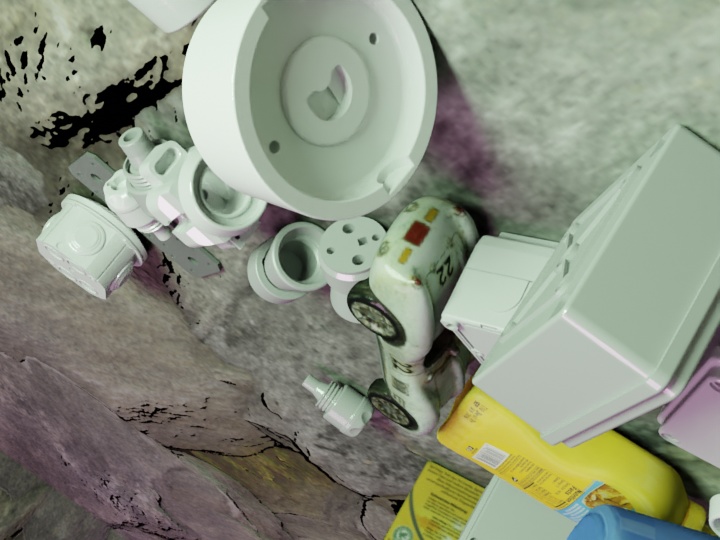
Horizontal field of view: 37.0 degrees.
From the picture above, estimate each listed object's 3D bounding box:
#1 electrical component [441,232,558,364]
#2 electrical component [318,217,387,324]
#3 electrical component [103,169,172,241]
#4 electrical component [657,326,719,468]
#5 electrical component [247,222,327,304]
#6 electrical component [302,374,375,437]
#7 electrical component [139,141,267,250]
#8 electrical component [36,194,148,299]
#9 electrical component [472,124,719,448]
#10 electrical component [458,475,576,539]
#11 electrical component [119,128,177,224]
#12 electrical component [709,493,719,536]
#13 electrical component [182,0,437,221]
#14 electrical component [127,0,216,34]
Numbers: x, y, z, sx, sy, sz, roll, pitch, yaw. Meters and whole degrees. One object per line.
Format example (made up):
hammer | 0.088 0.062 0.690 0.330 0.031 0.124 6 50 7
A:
electrical component | 0.097 0.028 0.572 0.062 0.061 0.096 13 157 38
electrical component | 0.000 0.000 0.649 0.045 0.045 0.055 23 153 22
electrical component | -0.155 -0.043 0.769 0.035 0.035 0.061 14 152 36
electrical component | 0.206 0.065 0.496 0.109 0.056 0.108 28 161 12
electrical component | -0.045 -0.003 0.697 0.045 0.045 0.055 39 156 -12
electrical component | -0.020 0.108 0.883 0.061 0.035 0.035 37 155 -1
electrical component | -0.091 -0.047 0.659 0.078 0.058 0.057 44 156 -22
electrical component | -0.215 -0.019 0.860 0.080 0.051 0.080 31 159 13
electrical component | 0.110 0.010 0.460 0.056 0.108 0.108 36 155 1
electrical component | 0.138 0.216 0.837 0.113 0.078 0.057 30 158 7
electrical component | -0.132 -0.064 0.694 0.043 0.043 0.062 13 147 38
electrical component | 0.223 0.124 0.593 0.048 0.055 0.066 26 154 17
electrical component | -0.026 -0.078 0.470 0.060 0.108 0.108 12 148 50
electrical component | -0.087 -0.141 0.487 0.047 0.055 0.055 43 154 -29
